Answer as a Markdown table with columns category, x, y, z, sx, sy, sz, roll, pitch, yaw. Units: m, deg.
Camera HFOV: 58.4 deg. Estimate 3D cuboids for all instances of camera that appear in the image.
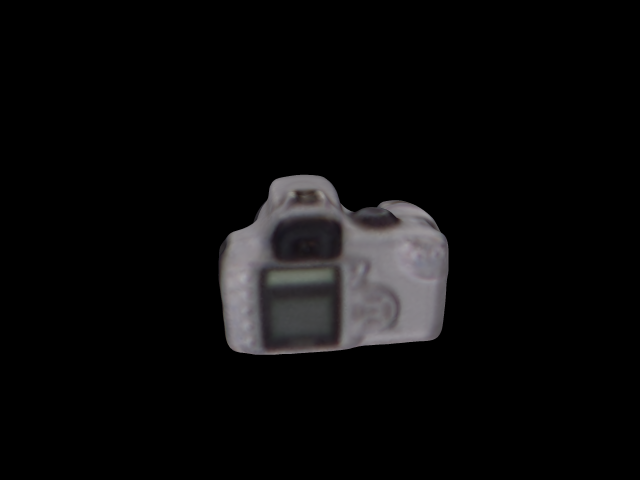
| category | x | y | z | sx | sy | sz | roll | pitch | yaw |
| --- | --- | --- | --- | --- | --- | --- | --- | --- | --- |
| camera | 0.004 | 0.001 | 0.400 | 0.143 | 0.101 | 0.136 | -3 | 22 | -7 |
